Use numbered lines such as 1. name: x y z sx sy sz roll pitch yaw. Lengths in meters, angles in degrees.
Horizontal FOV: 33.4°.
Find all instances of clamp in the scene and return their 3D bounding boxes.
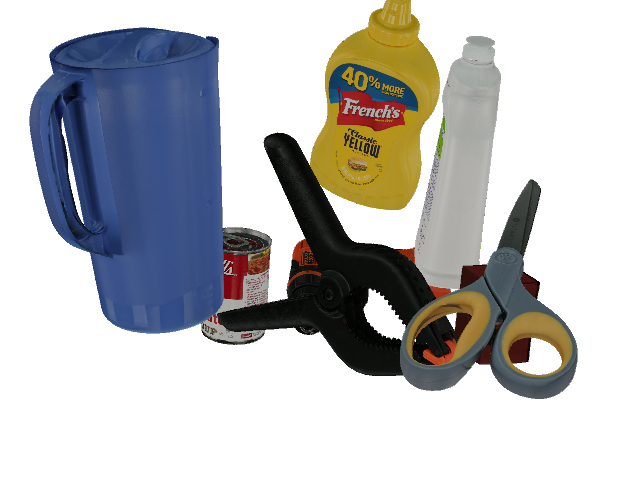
1. clamp: 0.014 0.025 0.759 0.210 0.165 0.036 25 24 35

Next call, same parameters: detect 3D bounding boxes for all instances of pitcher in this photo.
1. pitcher: -0.149 -0.046 0.882 0.149 0.243 0.145 -6 24 -8

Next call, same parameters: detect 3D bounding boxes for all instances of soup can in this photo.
1. soup can: -0.086 0.045 1.077 0.068 0.102 0.068 4 21 -2

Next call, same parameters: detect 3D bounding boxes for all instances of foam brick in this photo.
1. foam brick: 0.155 0.065 0.948 0.051 0.078 0.053 -3 19 -21

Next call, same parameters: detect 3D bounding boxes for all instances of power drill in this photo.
1. power drill: 0.054 0.048 1.238 0.187 0.057 0.184 -2 28 2

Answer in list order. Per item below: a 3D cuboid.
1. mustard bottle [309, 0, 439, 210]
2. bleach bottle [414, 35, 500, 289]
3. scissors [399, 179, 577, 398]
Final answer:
1. mustard bottle: 0.049 -0.119 0.898 0.096 0.192 0.058 23 42 14
2. bleach bottle: 0.144 -0.081 1.089 0.068 0.251 0.102 4 30 -2
3. scissors: 0.116 0.024 0.582 0.096 0.016 0.201 20 40 29
